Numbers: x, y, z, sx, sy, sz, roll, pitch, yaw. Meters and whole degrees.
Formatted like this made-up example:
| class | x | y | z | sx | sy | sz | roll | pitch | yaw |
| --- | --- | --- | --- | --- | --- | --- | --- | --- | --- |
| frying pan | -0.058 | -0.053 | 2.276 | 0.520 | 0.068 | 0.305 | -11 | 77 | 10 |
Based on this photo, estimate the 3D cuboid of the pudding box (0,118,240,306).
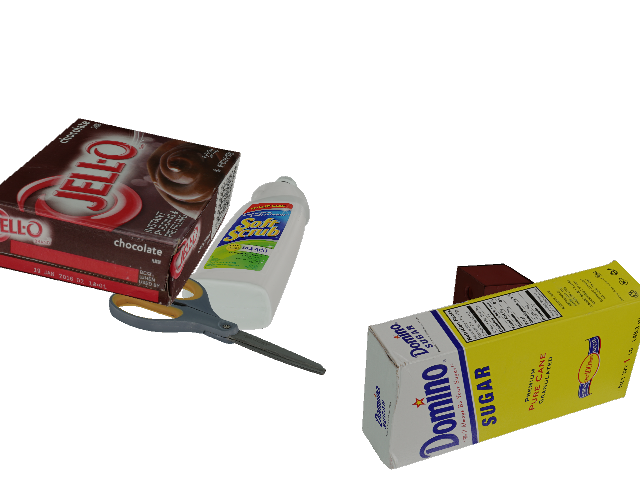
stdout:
| class | x | y | z | sx | sy | sz | roll | pitch | yaw |
| --- | --- | --- | --- | --- | --- | --- | --- | --- | --- |
| pudding box | -0.096 | -0.017 | 0.512 | 0.090 | 0.039 | 0.113 | 13 | 25 | 5 |

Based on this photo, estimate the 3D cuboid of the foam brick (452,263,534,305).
| class | x | y | z | sx | sy | sz | roll | pitch | yaw |
| --- | --- | --- | --- | --- | --- | --- | --- | --- | --- |
| foam brick | 0.152 | 0.065 | 0.955 | 0.051 | 0.078 | 0.053 | -4 | 19 | -22 |

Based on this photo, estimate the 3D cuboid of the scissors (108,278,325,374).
| class | x | y | z | sx | sy | sz | roll | pitch | yaw |
| --- | --- | --- | --- | --- | --- | --- | --- | --- | --- |
| scissors | -0.082 | 0.068 | 0.924 | 0.202 | 0.016 | 0.096 | 12 | 27 | 10 |

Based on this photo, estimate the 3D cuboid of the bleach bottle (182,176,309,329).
| class | x | y | z | sx | sy | sz | roll | pitch | yaw |
| --- | --- | --- | --- | --- | --- | --- | --- | --- | --- |
| bleach bottle | -0.075 | 0.001 | 1.231 | 0.102 | 0.068 | 0.250 | 3 | 35 | 11 |

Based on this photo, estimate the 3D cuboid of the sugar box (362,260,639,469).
| class | x | y | z | sx | sy | sz | roll | pitch | yaw |
| --- | --- | --- | --- | --- | --- | --- | --- | --- | --- |
| sugar box | 0.115 | 0.077 | 0.665 | 0.176 | 0.093 | 0.048 | -16 | 41 | -19 |
